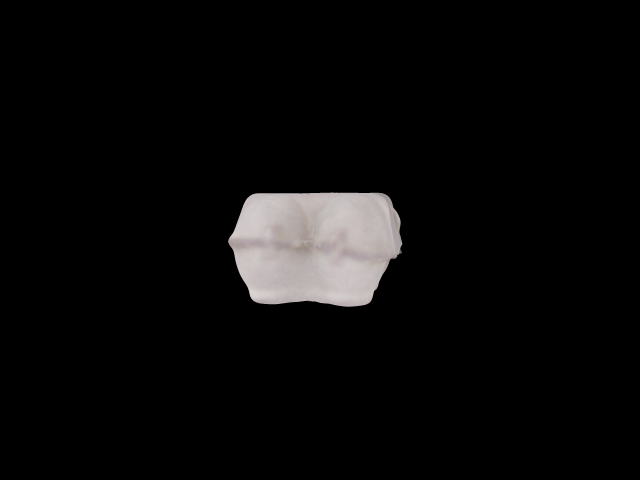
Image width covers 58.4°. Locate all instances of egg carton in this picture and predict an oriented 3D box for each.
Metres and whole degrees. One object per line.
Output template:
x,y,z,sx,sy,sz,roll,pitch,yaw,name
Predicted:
0.004,0.001,0.400,0.107,0.069,0.150,1,4,8,egg carton
